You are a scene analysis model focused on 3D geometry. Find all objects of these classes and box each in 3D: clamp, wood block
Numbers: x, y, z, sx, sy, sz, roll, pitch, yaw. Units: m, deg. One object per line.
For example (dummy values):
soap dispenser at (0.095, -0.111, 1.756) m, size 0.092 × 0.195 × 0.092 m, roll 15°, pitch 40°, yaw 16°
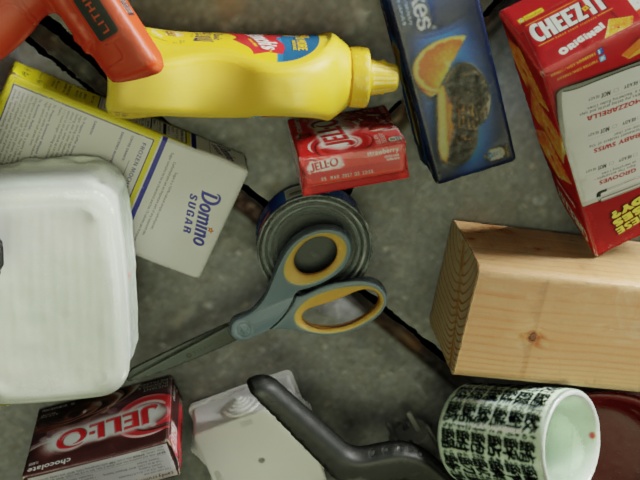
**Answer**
clamp at (0.019, 0.201, 0.826) m, size 0.209 × 0.036 × 0.165 m, roll 18°, pitch 109°, yaw -12°
wood block at (0.199, 0.052, 0.806) m, size 0.206 × 0.090 × 0.091 m, roll 7°, pitch 113°, yaw -9°

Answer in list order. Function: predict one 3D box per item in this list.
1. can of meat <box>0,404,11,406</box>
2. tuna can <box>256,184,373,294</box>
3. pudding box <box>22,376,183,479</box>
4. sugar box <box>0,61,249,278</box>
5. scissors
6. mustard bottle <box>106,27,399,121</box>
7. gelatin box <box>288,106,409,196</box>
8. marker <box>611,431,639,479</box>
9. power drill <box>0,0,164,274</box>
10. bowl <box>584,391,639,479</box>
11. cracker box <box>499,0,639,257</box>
can of meat at (-0.250, 0.060, 0.781) m, size 0.102 × 0.057 × 0.084 m, roll 29°, pitch 104°, yaw -17°
tuna can at (-0.005, 0.001, 0.793) m, size 0.086 × 0.034 × 0.086 m, roll -2°, pitch 113°, yaw -5°
pudding box at (-0.161, 0.153, 0.809) m, size 0.113 × 0.090 × 0.039 m, roll -17°, pitch 114°, yaw 1°
sugar box at (-0.149, -0.048, 0.753) m, size 0.176 × 0.048 × 0.093 m, roll 22°, pitch 108°, yaw -18°
scissors at (-0.052, 0.044, 0.778) m, size 0.201 × 0.016 × 0.096 m, roll -10°, pitch 112°, yaw -1°
mustard bottle at (-0.043, -0.110, 0.709) m, size 0.191 × 0.096 × 0.058 m, roll 1°, pitch 109°, yaw -6°
gelatin box at (0.018, -0.064, 0.738) m, size 0.073 × 0.089 × 0.030 m, roll -9°, pitch 114°, yaw -2°
marker at (0.248, 0.206, 0.912) m, size 0.020 × 0.020 × 0.121 m, roll 15°, pitch 110°, yaw -12°
power drill at (-0.189, -0.084, 0.623) m, size 0.187 × 0.057 × 0.184 m, roll -31°, pitch 105°, yaw 2°
bowl at (0.229, 0.187, 0.869) m, size 0.162 × 0.055 × 0.162 m, roll 4°, pitch 107°, yaw 12°
cracker box at (0.225, -0.101, 0.709) m, size 0.164 × 0.072 × 0.213 m, roll -27°, pitch 142°, yaw 6°
